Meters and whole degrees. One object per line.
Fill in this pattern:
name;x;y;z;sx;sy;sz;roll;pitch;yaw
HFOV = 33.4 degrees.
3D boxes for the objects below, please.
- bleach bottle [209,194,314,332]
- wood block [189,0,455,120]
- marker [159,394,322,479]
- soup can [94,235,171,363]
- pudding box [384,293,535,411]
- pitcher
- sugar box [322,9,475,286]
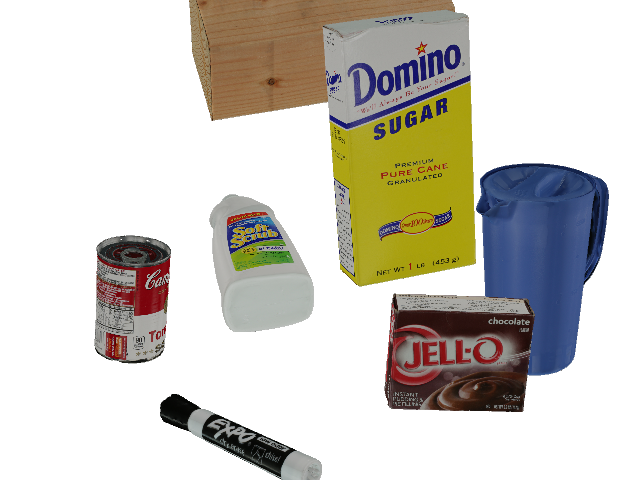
bleach bottle;-0.085;0.011;1.219;0.102;0.068;0.251;-7;28;-14
wood block;-0.001;-0.178;0.908;0.206;0.090;0.091;-11;-35;-11
marker;-0.051;0.116;0.627;0.121;0.020;0.020;17;10;37
soup can;-0.176;0.055;0.995;0.068;0.102;0.068;6;21;-2
pudding box;0.111;0.091;0.863;0.113;0.090;0.039;1;24;-3
pitcher;0.268;0.033;1.296;0.149;0.243;0.145;3;24;14
sugar box;0.056;-0.063;0.731;0.093;0.176;0.048;-11;22;-16
